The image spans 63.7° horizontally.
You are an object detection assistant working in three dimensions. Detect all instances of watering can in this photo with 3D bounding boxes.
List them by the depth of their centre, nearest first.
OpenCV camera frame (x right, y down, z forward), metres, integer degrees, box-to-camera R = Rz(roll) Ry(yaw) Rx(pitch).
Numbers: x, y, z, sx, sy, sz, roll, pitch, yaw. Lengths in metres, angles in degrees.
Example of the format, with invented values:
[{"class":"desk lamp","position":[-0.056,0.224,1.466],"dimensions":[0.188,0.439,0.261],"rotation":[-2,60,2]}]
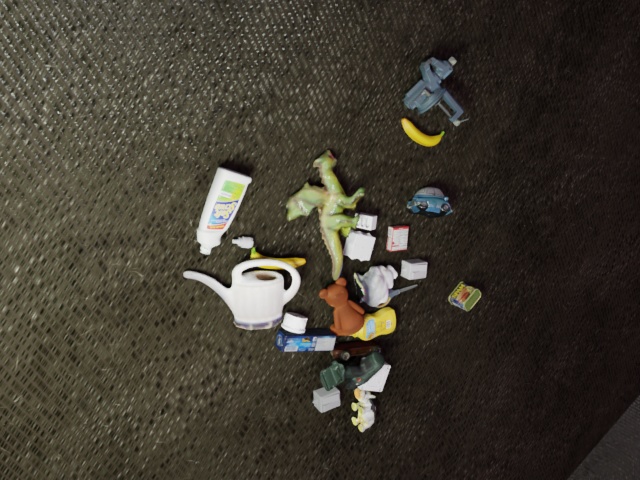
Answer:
[{"class":"watering can","position":[-0.230,0.165,1.560],"dimensions":[0.348,0.105,0.221],"rotation":[-3,108,-14]}]

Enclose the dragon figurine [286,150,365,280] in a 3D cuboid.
[{"class":"dragon figurine","position":[0.005,-0.083,1.652],"dimensions":[0.242,0.123,0.409],"rotation":[13,93,-15]}]

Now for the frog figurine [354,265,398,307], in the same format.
[{"class":"frog figurine","position":[0.209,0.155,1.802],"dimensions":[0.160,0.122,0.137],"rotation":[-16,91,-14]}]
